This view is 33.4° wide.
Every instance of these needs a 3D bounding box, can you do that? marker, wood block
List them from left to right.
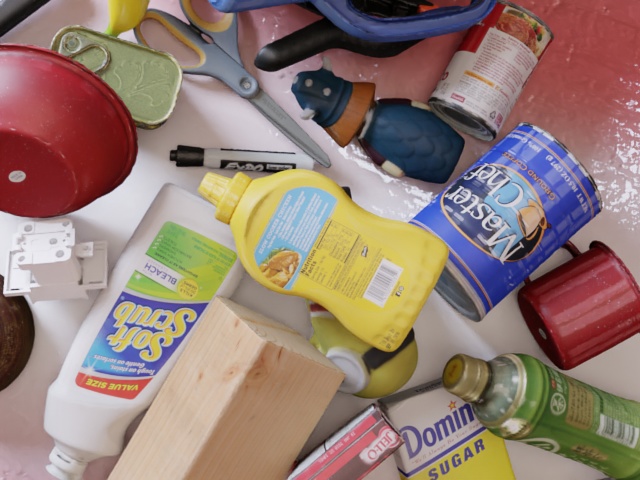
[{"bbox_3d":[-0.083,0.161,0.838,0.090,0.090,0.206,28,94,-36],"label":"wood block"},{"bbox_3d":[-0.066,-0.068,0.899,0.121,0.020,0.020,3,90,-9],"label":"marker"}]

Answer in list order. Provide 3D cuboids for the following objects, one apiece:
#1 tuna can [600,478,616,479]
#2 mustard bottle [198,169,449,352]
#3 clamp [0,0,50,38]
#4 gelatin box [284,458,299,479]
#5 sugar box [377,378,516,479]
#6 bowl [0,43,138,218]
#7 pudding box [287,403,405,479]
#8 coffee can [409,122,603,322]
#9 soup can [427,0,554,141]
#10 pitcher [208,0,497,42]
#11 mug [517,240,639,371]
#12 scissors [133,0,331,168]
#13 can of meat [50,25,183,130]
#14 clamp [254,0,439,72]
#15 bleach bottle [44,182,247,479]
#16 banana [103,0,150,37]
[{"bbox_3d":[0.268,0.233,0.924,0.086,0.086,0.034,-8,93,-9],"label":"tuna can"},{"bbox_3d":[-0.005,0.001,0.815,0.191,0.058,0.096,28,97,0],"label":"mustard bottle"},{"bbox_3d":[-0.317,-0.159,0.848,0.164,0.036,0.210,26,88,-9],"label":"clamp"},{"bbox_3d":[-0.045,0.222,0.900,0.073,0.030,0.089,33,85,-8],"label":"gelatin box"},{"bbox_3d":[0.120,0.209,0.920,0.093,0.048,0.176,-18,95,-9],"label":"sugar box"},{"bbox_3d":[-0.222,-0.068,0.806,0.162,0.162,0.055,17,46,-9],"label":"bowl"},{"bbox_3d":[0.021,0.170,0.835,0.090,0.113,0.039,-39,85,-2],"label":"pudding box"},{"bbox_3d":[0.149,-0.015,0.893,0.140,0.103,0.103,-41,97,-7],"label":"coffee can"},{"bbox_3d":[0.145,-0.144,0.908,0.068,0.068,0.102,30,87,-8],"label":"soup can"},{"bbox_3d":[0.025,-0.242,0.836,0.242,0.149,0.145,-16,135,-17],"label":"pitcher"},{"bbox_3d":[0.218,0.050,0.919,0.081,0.093,0.117,-28,65,-3],"label":"mug"},{"bbox_3d":[-0.059,-0.149,0.895,0.201,0.016,0.096,28,83,-5],"label":"scissors"},{"bbox_3d":[-0.163,-0.125,0.849,0.102,0.084,0.057,16,88,-9],"label":"can of meat"},{"bbox_3d":[0.013,-0.195,0.892,0.171,0.039,0.120,-7,65,-22],"label":"clamp"},{"bbox_3d":[-0.143,0.084,0.868,0.102,0.068,0.251,28,89,-9],"label":"bleach bottle"},{"bbox_3d":[-0.175,-0.242,0.826,0.069,0.037,0.198,-15,119,3],"label":"banana"}]
